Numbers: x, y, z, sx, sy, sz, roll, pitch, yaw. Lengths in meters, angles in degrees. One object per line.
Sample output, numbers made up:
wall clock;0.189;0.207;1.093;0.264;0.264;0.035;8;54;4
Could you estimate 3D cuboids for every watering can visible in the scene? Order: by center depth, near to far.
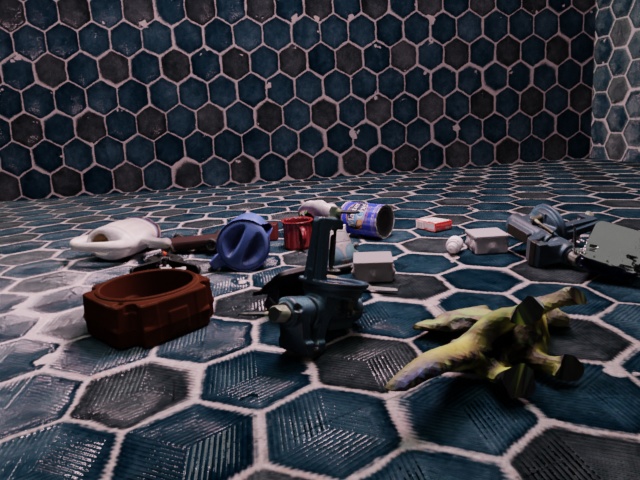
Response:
watering can;-0.535;-0.002;1.473;0.347;0.103;0.227;-1;13;15

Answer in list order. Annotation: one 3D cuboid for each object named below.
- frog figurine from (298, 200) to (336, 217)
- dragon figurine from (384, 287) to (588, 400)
frog figurine;0.005;-0.084;1.670;0.136;0.122;0.162;-18;13;37
dragon figurine;0.231;0.145;0.766;0.411;0.123;0.241;-6;-4;-20
